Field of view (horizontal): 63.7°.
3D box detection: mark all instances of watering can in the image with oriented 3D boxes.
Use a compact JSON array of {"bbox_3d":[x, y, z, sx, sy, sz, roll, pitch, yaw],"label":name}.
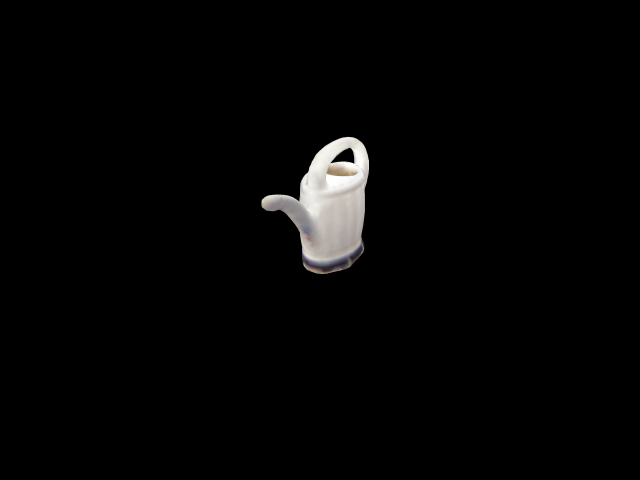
[{"bbox_3d":[0.003,-0.043,0.850,0.104,0.220,0.353,12,29,24],"label":"watering can"}]
